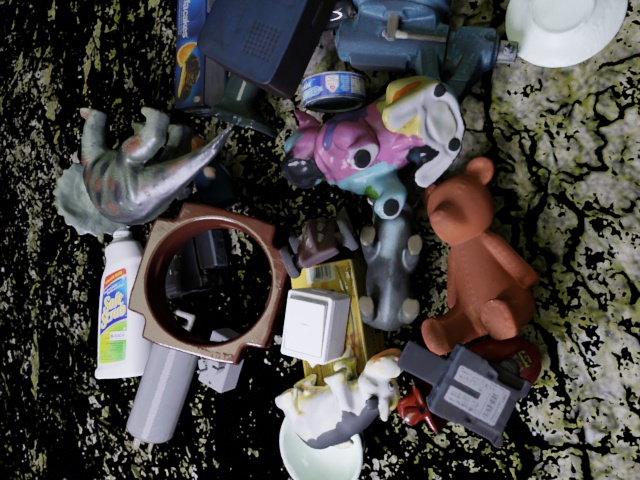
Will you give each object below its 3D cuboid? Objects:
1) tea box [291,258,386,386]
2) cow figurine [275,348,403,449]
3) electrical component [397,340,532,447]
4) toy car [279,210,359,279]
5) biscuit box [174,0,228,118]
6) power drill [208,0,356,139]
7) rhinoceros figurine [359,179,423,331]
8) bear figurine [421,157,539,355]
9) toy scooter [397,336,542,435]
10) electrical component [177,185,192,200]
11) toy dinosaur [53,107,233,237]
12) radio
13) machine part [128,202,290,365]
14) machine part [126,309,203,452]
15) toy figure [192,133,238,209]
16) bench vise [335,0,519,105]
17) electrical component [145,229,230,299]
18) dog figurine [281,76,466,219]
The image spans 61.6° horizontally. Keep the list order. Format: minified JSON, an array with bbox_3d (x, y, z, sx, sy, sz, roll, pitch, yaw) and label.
[{"bbox_3d":[0.027,0.113,0.712,0.098,0.068,0.169,-10,84,28],"label":"tea box"},{"bbox_3d":[0.038,0.190,0.628,0.167,0.068,0.098,-29,84,29],"label":"cow figurine"},{"bbox_3d":[0.137,0.140,0.533,0.119,0.047,0.075,31,88,10],"label":"electrical component"},{"bbox_3d":[-0.001,-0.002,0.663,0.089,0.202,0.053,-24,94,5],"label":"toy car"},{"bbox_3d":[-0.186,-0.301,0.849,0.063,0.059,0.202,0,88,29],"label":"biscuit box"},{"bbox_3d":[-0.075,-0.258,0.777,0.232,0.086,0.207,20,102,27],"label":"power drill"},{"bbox_3d":[0.090,0.016,0.661,0.073,0.112,0.190,1,80,12],"label":"rhinoceros figurine"},{"bbox_3d":[0.166,0.012,0.609,0.120,0.132,0.195,-24,83,44],"label":"bear figurine"},{"bbox_3d":[0.156,0.167,0.603,0.184,0.135,0.075,-33,72,22],"label":"toy scooter"},{"bbox_3d":[-0.231,-0.096,0.869,0.094,0.021,0.063,50,151,29],"label":"electrical component"},{"bbox_3d":[-0.269,-0.084,0.767,0.405,0.131,0.192,14,94,50],"label":"toy dinosaur"},{"bbox_3d":[-0.056,-0.315,0.699,0.131,0.073,0.229,27,95,19],"label":"radio"},{"bbox_3d":[-0.146,0.060,0.754,0.202,0.087,0.201,15,83,2],"label":"machine part"},{"bbox_3d":[-0.244,0.226,0.850,0.079,0.079,0.243,23,97,27],"label":"machine part"},{"bbox_3d":[-0.183,-0.114,0.841,0.154,0.058,0.064,57,134,15],"label":"toy figure"},{"bbox_3d":[0.134,-0.290,0.645,0.224,0.129,0.240,11,98,25],"label":"bench vise"},{"bbox_3d":[-0.207,0.026,0.850,0.134,0.058,0.115,-18,82,27],"label":"electrical component"},{"bbox_3d":[0.047,-0.127,0.661,0.191,0.108,0.219,-43,33,-4],"label":"dog figurine"}]
